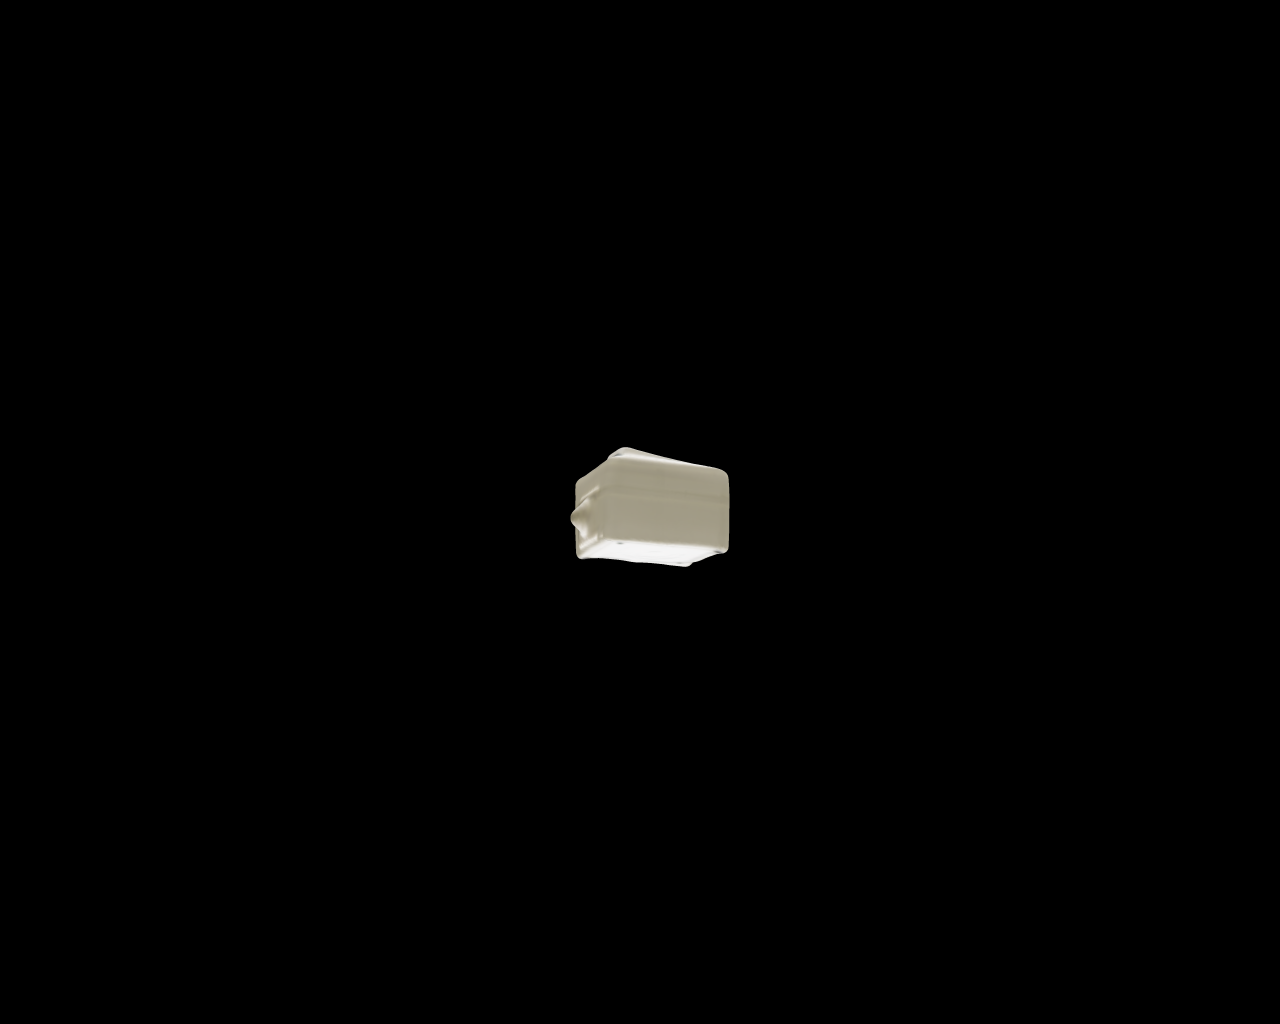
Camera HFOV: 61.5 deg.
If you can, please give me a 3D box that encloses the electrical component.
[{"bbox_3d":[0.001,-0.003,0.650,0.096,0.061,0.061,6,-15,-22],"label":"electrical component"}]
